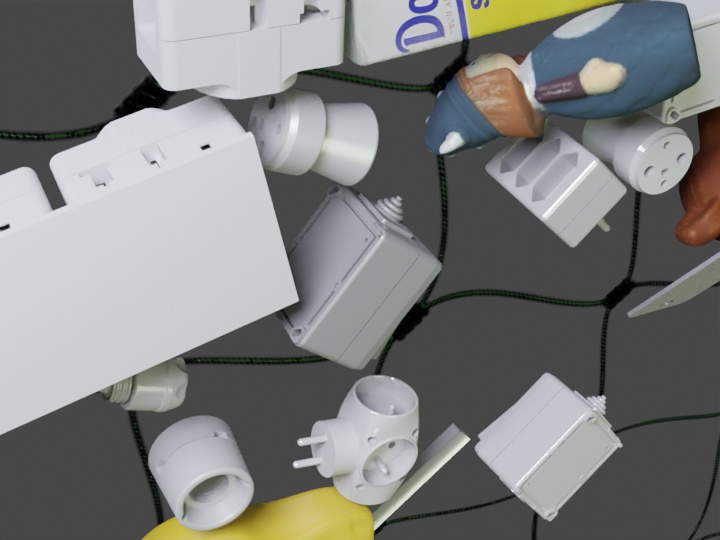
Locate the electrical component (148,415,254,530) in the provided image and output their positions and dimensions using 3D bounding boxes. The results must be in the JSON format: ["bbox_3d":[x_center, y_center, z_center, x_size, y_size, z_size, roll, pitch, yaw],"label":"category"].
[{"bbox_3d":[-0.096,0.125,0.658,0.055,0.047,0.055,-16,129,-20],"label":"electrical component"}]

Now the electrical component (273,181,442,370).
[{"bbox_3d":[0.000,0.000,0.613,0.061,0.061,0.096,27,106,-41],"label":"electrical component"}]

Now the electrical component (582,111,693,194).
[{"bbox_3d":[0.170,-0.077,0.661,0.045,0.055,0.045,-16,129,-20],"label":"electrical component"}]

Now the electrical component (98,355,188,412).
[{"bbox_3d":[-0.130,0.061,0.601,0.061,0.035,0.035,6,119,-31],"label":"electrical component"}]

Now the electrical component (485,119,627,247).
[{"bbox_3d":[0.127,-0.046,0.651,0.047,0.065,0.077,-48,132,8],"label":"electrical component"}]

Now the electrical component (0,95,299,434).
[{"bbox_3d":[-0.136,-0.002,0.533,0.186,0.060,0.105,-24,132,-14],"label":"electrical component"}]

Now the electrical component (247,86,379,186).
[{"bbox_3d":[-0.025,-0.070,0.559,0.055,0.045,0.045,8,118,-34],"label":"electrical component"}]

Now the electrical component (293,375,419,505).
[{"bbox_3d":[-0.006,0.114,0.705,0.079,0.044,0.077,-5,125,-27],"label":"electrical component"}]

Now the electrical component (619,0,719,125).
[{"bbox_3d":[0.190,-0.132,0.629,0.096,0.061,0.061,-19,130,-18],"label":"electrical component"}]

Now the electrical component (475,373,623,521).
[{"bbox_3d":[0.141,0.123,0.791,0.096,0.061,0.062,-46,133,-1],"label":"electrical component"}]

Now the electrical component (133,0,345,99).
[{"bbox_3d":[-0.056,-0.117,0.502,0.089,0.050,0.055,-14,128,-22],"label":"electrical component"}]
